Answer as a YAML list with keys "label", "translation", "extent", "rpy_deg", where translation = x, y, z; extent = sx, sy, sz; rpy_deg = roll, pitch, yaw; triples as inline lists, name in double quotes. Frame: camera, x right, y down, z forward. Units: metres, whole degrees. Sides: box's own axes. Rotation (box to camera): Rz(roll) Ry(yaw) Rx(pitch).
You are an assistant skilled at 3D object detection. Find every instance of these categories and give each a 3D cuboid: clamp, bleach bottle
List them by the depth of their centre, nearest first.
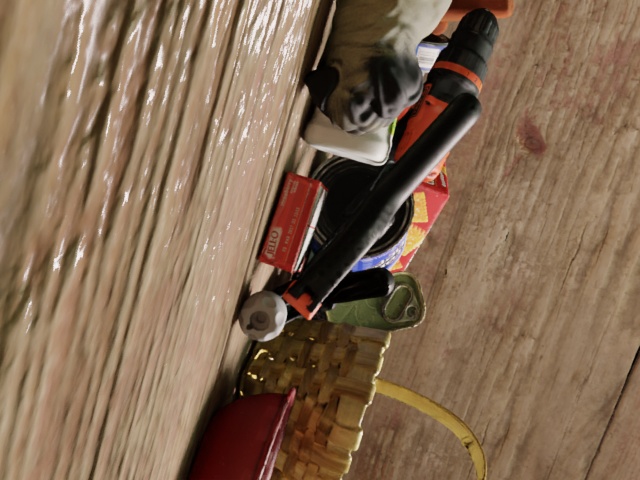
- label: "clamp"
  translation: [0.045, -0.025, 0.849]
  extent: [0.209, 0.036, 0.165]
  rpy_deg: [-51, -177, -32]
- label: "bleach bottle"
  translation: [0.053, -0.189, 0.849]
  extent: [0.102, 0.068, 0.251]
  rpy_deg: [-12, 118, -85]
- label: "clamp"
  translation: [-0.011, 0.050, 0.955]
  extent: [0.172, 0.120, 0.039]
  rpy_deg: [166, -88, -77]

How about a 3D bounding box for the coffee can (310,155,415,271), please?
- label: "coffee can"
  translation: [0.037, -0.020, 1.036]
  extent: [0.140, 0.103, 0.103]
  rpy_deg: [82, 27, -80]

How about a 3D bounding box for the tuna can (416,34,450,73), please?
- label: "tuna can"
  translation: [0.100, -0.212, 1.168]
  extent: [0.086, 0.086, 0.034]
  rpy_deg: [-62, 166, -67]

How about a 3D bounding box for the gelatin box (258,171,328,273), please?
- label: "gelatin box"
  translation: [-0.021, -0.013, 0.838]
  extent: [0.089, 0.030, 0.073]
  rpy_deg: [16, 93, -85]

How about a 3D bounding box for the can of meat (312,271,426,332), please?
- label: "can of meat"
  translation: [0.045, 0.072, 1.086]
  extent: [0.084, 0.102, 0.057]
  rpy_deg: [142, -65, -74]

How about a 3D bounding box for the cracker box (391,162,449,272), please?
- label: "cracker box"
  translation: [0.084, -0.036, 1.369]
  extent: [0.164, 0.072, 0.214]
  rpy_deg: [-88, -158, -51]

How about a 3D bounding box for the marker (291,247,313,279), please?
- label: "marker"
  translation: [-0.007, 0.001, 1.117]
  extent: [0.020, 0.020, 0.121]
  rpy_deg: [81, 27, -80]

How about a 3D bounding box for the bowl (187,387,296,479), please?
- label: "bowl"
  translation: [-0.070, 0.186, 0.846]
  extent: [0.162, 0.055, 0.162]
  rpy_deg: [19, 89, -86]

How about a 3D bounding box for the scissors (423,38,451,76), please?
- label: "scissors"
  translation: [0.101, -0.200, 1.226]
  extent: [0.201, 0.016, 0.096]
  rpy_deg: [-54, 144, -19]

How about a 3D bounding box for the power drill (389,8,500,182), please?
- label: "power drill"
  translation: [0.100, -0.135, 1.077]
  extent: [0.184, 0.057, 0.188]
  rpy_deg: [-63, -166, -14]
